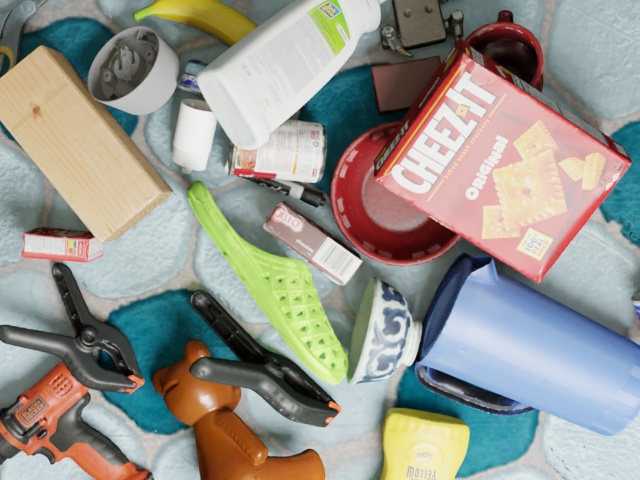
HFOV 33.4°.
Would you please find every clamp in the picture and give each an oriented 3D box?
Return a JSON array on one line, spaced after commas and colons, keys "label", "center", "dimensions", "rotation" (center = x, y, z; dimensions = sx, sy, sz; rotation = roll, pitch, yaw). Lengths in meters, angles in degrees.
[{"label": "clamp", "center": [-0.065, 0.141, 1.190], "dimensions": [0.209, 0.164, 0.036], "rotation": [33, 109, -27]}, {"label": "clamp", "center": [-0.276, 0.118, 1.199], "dimensions": [0.171, 0.039, 0.120], "rotation": [47, 55, -1]}]

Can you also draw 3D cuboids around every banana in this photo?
[{"label": "banana", "center": [-0.108, -0.230, 1.203], "dimensions": [0.198, 0.037, 0.069], "rotation": [26, 78, -1]}]

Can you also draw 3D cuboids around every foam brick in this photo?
[{"label": "foam brick", "center": [0.099, -0.173, 1.198], "dimensions": [0.078, 0.051, 0.053], "rotation": [-9, 93, 2]}]

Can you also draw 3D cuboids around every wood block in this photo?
[{"label": "wood block", "center": [-0.266, -0.105, 1.189], "dimensions": [0.091, 0.090, 0.206], "rotation": [-39, 91, 3]}]

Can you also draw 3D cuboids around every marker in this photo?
[{"label": "marker", "center": [-0.050, -0.065, 1.221], "dimensions": [0.121, 0.020, 0.020], "rotation": [22, 92, 0]}]

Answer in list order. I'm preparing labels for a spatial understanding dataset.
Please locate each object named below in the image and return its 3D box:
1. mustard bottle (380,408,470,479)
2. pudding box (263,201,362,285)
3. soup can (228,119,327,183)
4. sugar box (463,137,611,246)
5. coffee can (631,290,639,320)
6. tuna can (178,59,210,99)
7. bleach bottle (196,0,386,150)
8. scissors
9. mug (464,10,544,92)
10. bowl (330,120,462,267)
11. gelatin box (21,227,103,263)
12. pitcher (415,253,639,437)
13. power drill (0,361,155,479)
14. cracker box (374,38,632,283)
[{"label": "mustard bottle", "center": [0.107, 0.293, 1.213], "dimensions": [0.096, 0.058, 0.191], "rotation": [10, 93, -1]}, {"label": "pudding box", "center": [-0.008, 0.001, 1.188], "dimensions": [0.113, 0.090, 0.039], "rotation": [38, 94, -2]}, {"label": "soup can", "center": [-0.048, -0.101, 1.188], "dimensions": [0.102, 0.068, 0.068], "rotation": [5, 92, -10]}, {"label": "sugar box", "center": [0.244, -0.057, 1.203], "dimensions": [0.093, 0.048, 0.176], "rotation": [28, 91, 0]}, {"label": "coffee can", "center": [0.416, 0.114, 1.178], "dimensions": [0.103, 0.103, 0.140], "rotation": [-20, 92, 2]}, {"label": "tuna can", "center": [-0.112, -0.170, 1.185], "dimensions": [0.086, 0.086, 0.034], "rotation": [21, 91, 0]}, {"label": "bleach bottle", "center": [-0.012, -0.207, 1.156], "dimensions": [0.250, 0.068, 0.102], "rotation": [-40, 111, -26]}, {"label": "scissors", "center": [-0.332, -0.244, 1.221], "dimensions": [0.202, 0.016, 0.096], "rotation": [-24, 93, 2]}, {"label": "mug", "center": [0.202, -0.194, 1.173], "dimensions": [0.093, 0.081, 0.117], "rotation": [0, 80, 17]}, {"label": "bowl", "center": [0.092, -0.052, 1.201], "dimensions": [0.162, 0.055, 0.162], "rotation": [0, 92, 1]}, {"label": "gelatin box", "center": [-0.285, 0.004, 1.193], "dimensions": [0.073, 0.089, 0.030], "rotation": [6, 95, 0]}, {"label": "pitcher", "center": [0.231, 0.129, 1.179], "dimensions": [0.243, 0.149, 0.145], "rotation": [25, 77, -3]}, {"label": "power drill", "center": [-0.296, 0.258, 1.219], "dimensions": [0.184, 0.057, 0.187], "rotation": [-42, 91, 2]}, {"label": "cracker box", "center": [0.187, -0.079, 1.111], "dimensions": [0.213, 0.072, 0.164], "rotation": [31, 111, -9]}]
